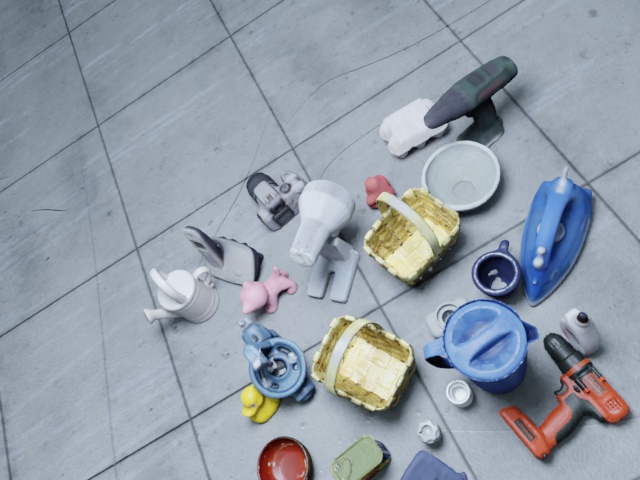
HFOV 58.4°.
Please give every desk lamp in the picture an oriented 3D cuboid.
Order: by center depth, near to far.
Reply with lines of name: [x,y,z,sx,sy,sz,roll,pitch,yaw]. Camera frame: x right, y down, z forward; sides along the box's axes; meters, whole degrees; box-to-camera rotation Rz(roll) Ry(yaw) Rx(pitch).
desk lamp: [0.011,0.004,1.223,0.117,0.214,0.203,7,71,25]

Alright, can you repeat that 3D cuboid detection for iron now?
iron: [0.441,-0.009,1.097,0.118,0.142,0.258,14,74,27]

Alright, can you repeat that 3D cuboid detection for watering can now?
watering can: [-0.327,0.126,1.318,0.100,0.194,0.173,21,77,28]

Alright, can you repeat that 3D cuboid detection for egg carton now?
egg carton: [0.217,-0.263,1.342,0.150,0.070,0.107,-30,60,7]

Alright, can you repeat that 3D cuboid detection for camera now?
camera: [-0.113,-0.120,1.394,0.143,0.101,0.136,-43,59,0]

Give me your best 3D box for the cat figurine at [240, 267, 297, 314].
cat figurine: [-0.127,0.112,1.287,0.128,0.118,0.067,-47,59,-3]

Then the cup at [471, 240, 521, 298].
cup: [0.353,0.066,1.127,0.091,0.095,0.118,12,73,26]

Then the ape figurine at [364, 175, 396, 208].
ape figurine: [0.128,-0.115,1.299,0.076,0.092,0.078,34,83,30]

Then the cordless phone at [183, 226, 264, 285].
cordless phone: [-0.227,0.030,1.325,0.147,0.185,0.094,11,72,26]

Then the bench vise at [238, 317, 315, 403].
bench vise: [-0.121,0.240,1.169,0.206,0.220,0.121,25,79,29]

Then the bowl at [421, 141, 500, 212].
bowl: [0.308,-0.126,1.242,0.167,0.075,0.167,-8,65,19]

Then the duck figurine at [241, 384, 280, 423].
duck figurine: [-0.133,0.331,1.212,0.077,0.086,0.104,10,72,26]

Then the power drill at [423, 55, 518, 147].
power drill: [0.326,-0.273,1.221,0.229,0.209,0.075,-44,59,-1]

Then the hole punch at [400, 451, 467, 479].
hole punch: [0.199,0.444,1.025,0.100,0.091,0.109,29,81,30]

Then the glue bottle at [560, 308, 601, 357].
glue bottle: [0.455,0.152,1.002,0.037,0.173,0.078,-39,59,2]
